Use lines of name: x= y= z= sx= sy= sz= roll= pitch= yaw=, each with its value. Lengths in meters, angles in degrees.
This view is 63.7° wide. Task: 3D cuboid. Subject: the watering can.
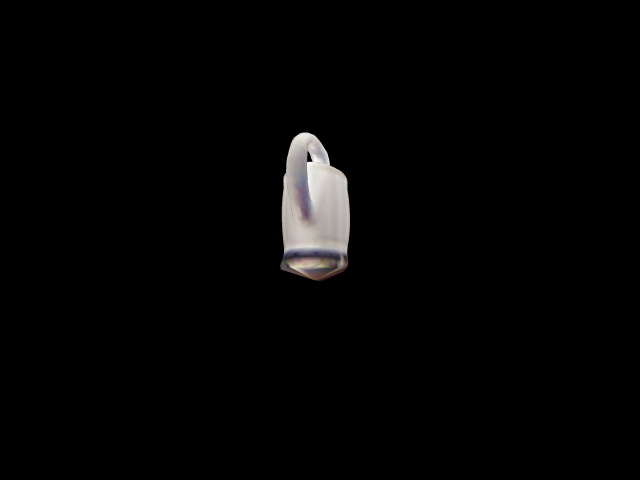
watering can: x=0.003 y=-0.043 z=0.850 sx=0.104 sy=0.226 sz=0.345 roll=-2 pitch=-9 yaw=12
